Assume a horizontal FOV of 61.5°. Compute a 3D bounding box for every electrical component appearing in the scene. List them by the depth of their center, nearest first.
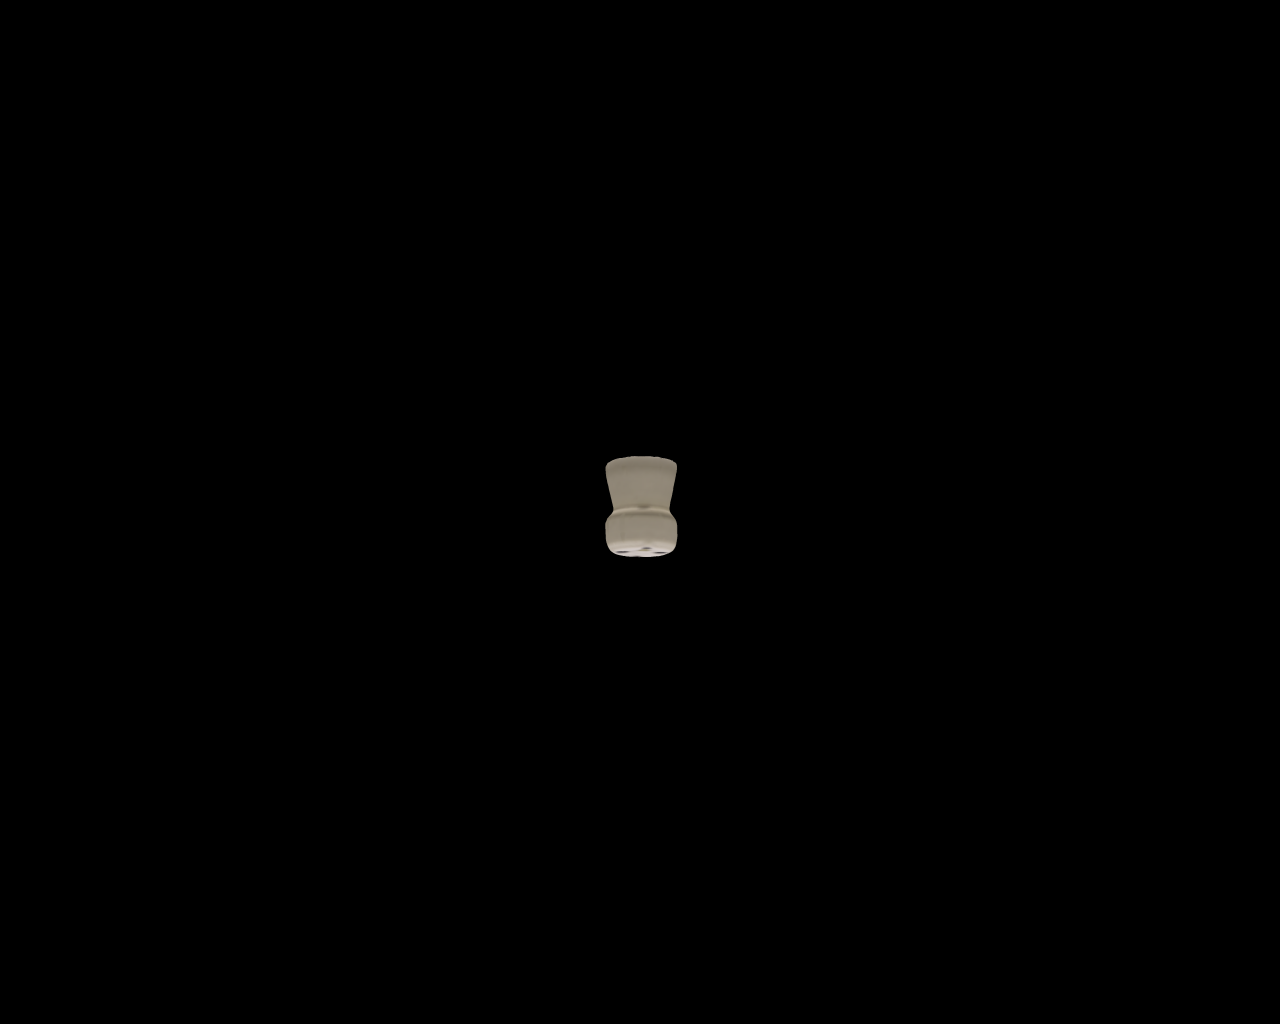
[{"bbox_3d":[0.001,-0.003,0.650,0.045,0.055,0.045,0,-11,0],"label":"electrical component"}]
